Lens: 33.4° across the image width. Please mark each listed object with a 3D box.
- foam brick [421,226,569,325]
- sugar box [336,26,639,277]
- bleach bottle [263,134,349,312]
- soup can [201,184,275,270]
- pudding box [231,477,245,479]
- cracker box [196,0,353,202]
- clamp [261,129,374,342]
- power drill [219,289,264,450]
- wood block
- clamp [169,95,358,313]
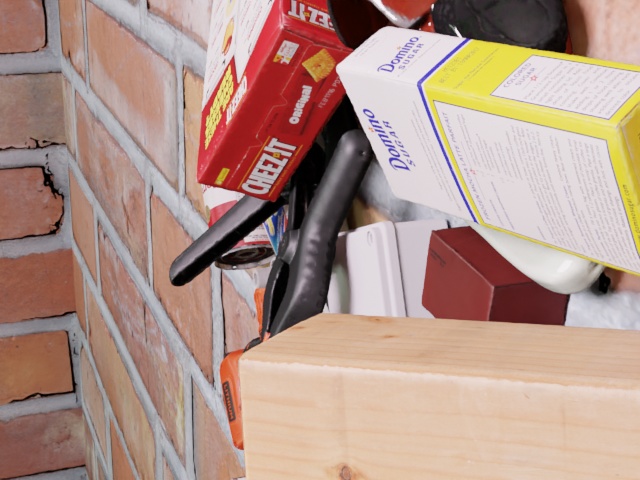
[{"bbox_3d":[0.100,0.030,0.613,0.078,0.051,0.053,-129,39,-56],"label":"foam brick"},{"bbox_3d":[0.091,-0.046,0.505,0.176,0.048,0.093,26,151,49],"label":"sugar box"},{"bbox_3d":[-0.015,-0.029,0.900,0.103,0.068,0.251,112,144,-52],"label":"bleach bottle"},{"bbox_3d":[-0.081,-0.028,1.070,0.069,0.068,0.102,130,132,-64],"label":"soup can"},{"bbox_3d":[-0.052,0.252,1.039,0.114,0.089,0.039,129,131,-62],"label":"pudding box"},{"bbox_3d":[-0.028,-0.161,0.777,0.164,0.072,0.213,126,152,-47],"label":"cracker box"},{"bbox_3d":[-0.005,0.001,0.740,0.120,0.039,0.171,151,130,-72],"label":"clamp"},{"bbox_3d":[-0.043,0.148,1.038,0.188,0.057,0.184,128,136,-59],"label":"power drill"},{"bbox_3d":[0.076,0.089,0.471,0.206,0.090,0.091,1,100,27],"label":"wood block"},{"bbox_3d":[-0.031,-0.037,0.844,0.036,0.165,0.210,28,-108,-68],"label":"clamp"}]
